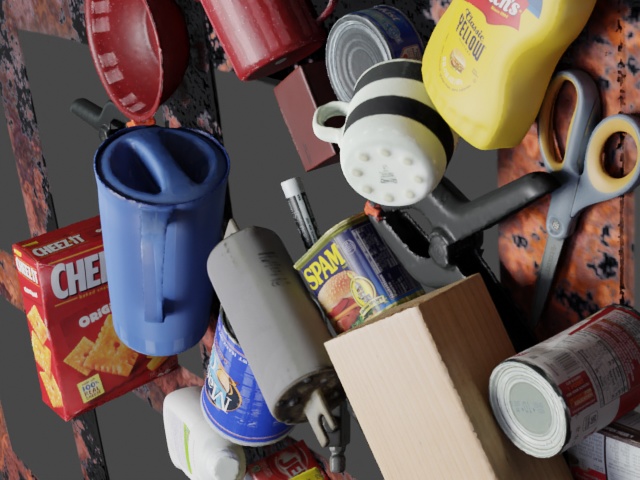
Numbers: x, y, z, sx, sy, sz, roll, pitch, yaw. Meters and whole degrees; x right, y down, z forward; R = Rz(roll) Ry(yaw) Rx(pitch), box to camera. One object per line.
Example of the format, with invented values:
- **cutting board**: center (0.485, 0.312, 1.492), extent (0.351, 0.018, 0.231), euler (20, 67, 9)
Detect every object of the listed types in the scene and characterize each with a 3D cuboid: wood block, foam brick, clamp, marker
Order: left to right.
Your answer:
- **clamp**: center (-0.242, -0.130, 1.239), extent (0.172, 0.039, 0.120), euler (-27, 90, 54)
- **marker**: center (-0.006, 0.001, 0.978), extent (0.020, 0.020, 0.121), euler (-19, 92, 58)
- **foam brick**: center (0.006, -0.103, 0.871), extent (0.053, 0.051, 0.078), euler (-26, 85, 58)
- **clamp**: center (0.104, -0.005, 0.784), extent (0.210, 0.036, 0.164), euler (38, 138, 46)
- **wood block**: center (0.099, 0.140, 0.736), extent (0.091, 0.090, 0.206), euler (-27, 86, 39)

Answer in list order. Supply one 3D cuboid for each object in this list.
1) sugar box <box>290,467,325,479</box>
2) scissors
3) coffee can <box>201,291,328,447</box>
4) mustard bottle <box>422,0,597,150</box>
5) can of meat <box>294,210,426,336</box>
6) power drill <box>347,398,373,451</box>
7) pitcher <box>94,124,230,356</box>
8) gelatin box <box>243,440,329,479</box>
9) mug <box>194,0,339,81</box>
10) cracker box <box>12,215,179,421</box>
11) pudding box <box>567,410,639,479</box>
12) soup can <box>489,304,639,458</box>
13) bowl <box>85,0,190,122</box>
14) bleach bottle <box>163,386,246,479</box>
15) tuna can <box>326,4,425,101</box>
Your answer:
- **sugar box**: center (0.018, 0.307, 0.982), extent (0.176, 0.048, 0.093), euler (50, 142, 30)
- **scissors**: center (0.174, -0.012, 0.703), extent (0.096, 0.016, 0.202), euler (27, 129, 49)
- **coffee can**: center (-0.057, 0.120, 1.041), extent (0.103, 0.102, 0.140), euler (49, 142, 30)
- **mustard bottle**: center (0.125, -0.153, 0.658), extent (0.192, 0.058, 0.096), euler (112, 143, -46)
- **can of meat**: center (0.034, 0.033, 0.902), extent (0.084, 0.057, 0.102), euler (60, 147, 10)
- **power drill**: center (0.072, 0.240, 0.959), extent (0.185, 0.057, 0.188), euler (49, 144, 35)
- **pitcher**: center (-0.167, 0.014, 1.117), extent (0.145, 0.149, 0.243), euler (34, 138, 27)
- **gelatin box**: center (-0.027, 0.259, 1.101), extent (0.089, 0.073, 0.030), euler (55, 145, 23)
- **mug**: center (-0.036, -0.187, 0.867), extent (0.117, 0.093, 0.081), euler (-25, 91, 21)
- **cracker box**: center (-0.259, 0.085, 1.266), extent (0.072, 0.163, 0.214), euler (26, 129, 44)
- **pudding box**: center (0.215, 0.174, 0.726), extent (0.090, 0.039, 0.113), euler (13, 120, 53)
- **soup can**: center (0.168, 0.090, 0.690), extent (0.069, 0.102, 0.068), euler (33, 133, 43)
- **bowl**: center (-0.178, -0.205, 1.085), extent (0.162, 0.055, 0.162), euler (33, 133, 44)
- **bleach bottle**: center (-0.121, 0.227, 1.158), extent (0.251, 0.068, 0.102), euler (-171, 70, -75)
- **tuna can**: center (0.042, -0.134, 0.816), extent (0.086, 0.033, 0.086), euler (33, 133, 44)
